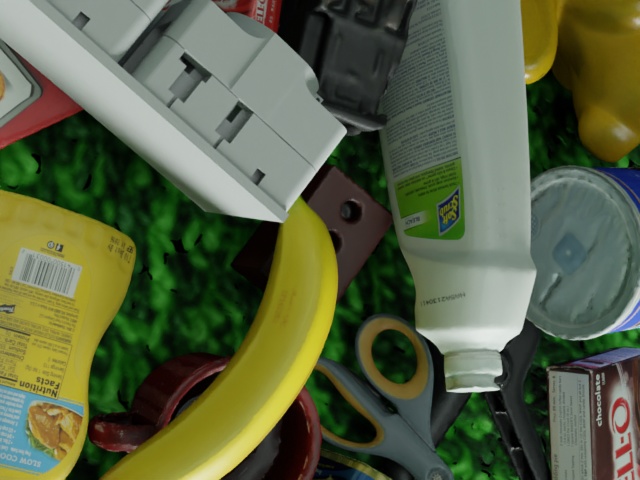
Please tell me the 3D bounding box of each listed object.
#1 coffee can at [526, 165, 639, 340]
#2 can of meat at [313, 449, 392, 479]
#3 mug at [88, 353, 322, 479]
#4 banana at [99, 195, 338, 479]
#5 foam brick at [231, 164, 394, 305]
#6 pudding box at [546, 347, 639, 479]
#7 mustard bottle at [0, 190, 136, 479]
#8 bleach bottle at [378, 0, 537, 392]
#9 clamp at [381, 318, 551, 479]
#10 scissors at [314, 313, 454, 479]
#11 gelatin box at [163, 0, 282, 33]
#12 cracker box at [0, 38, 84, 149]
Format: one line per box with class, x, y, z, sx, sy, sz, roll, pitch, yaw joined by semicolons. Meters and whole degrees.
coffee can;0.197;0.004;0.668;0.140;0.103;0.103;-3;92;-40
can of meat;0.005;0.169;0.606;0.057;0.102;0.084;40;73;-18
mug;-0.068;0.105;0.582;0.117;0.082;0.093;2;89;-24
banana;-0.041;0.062;0.531;0.069;0.037;0.197;29;77;-3
foam brick;-0.004;0.001;0.626;0.053;0.051;0.078;39;75;-19
pudding box;0.189;0.132;0.703;0.089;0.039;0.113;-6;92;-47
mustard bottle;-0.162;0.076;0.538;0.096;0.058;0.191;21;72;-29
bleach bottle;0.073;-0.040;0.604;0.068;0.103;0.251;5;76;-30
clamp;0.093;0.087;0.678;0.120;0.039;0.171;-2;88;-29
scissors;0.075;0.122;0.641;0.202;0.016;0.096;34;84;2
gelatin box;-0.062;-0.141;0.581;0.030;0.089;0.073;14;84;-58
cracker box;-0.210;-0.111;0.525;0.213;0.072;0.164;-29;101;-20
